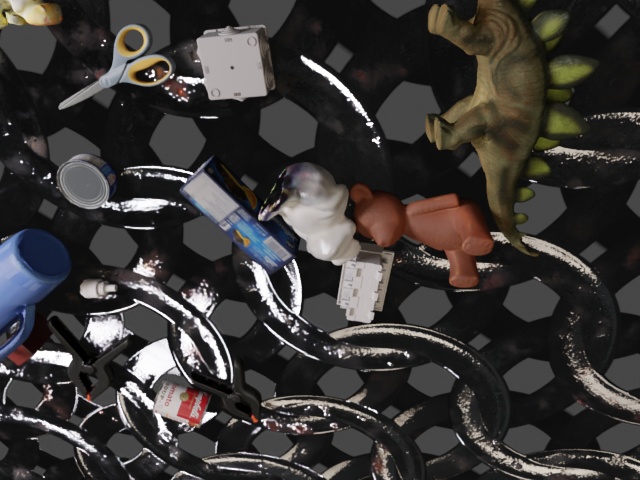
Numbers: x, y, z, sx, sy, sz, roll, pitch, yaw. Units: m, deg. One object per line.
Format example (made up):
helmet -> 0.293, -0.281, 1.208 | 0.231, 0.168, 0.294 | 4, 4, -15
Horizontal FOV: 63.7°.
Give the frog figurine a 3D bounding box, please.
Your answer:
frog figurine -> 0.002, -0.038, 0.765 | 0.158, 0.125, 0.135 | 27, -39, -16
